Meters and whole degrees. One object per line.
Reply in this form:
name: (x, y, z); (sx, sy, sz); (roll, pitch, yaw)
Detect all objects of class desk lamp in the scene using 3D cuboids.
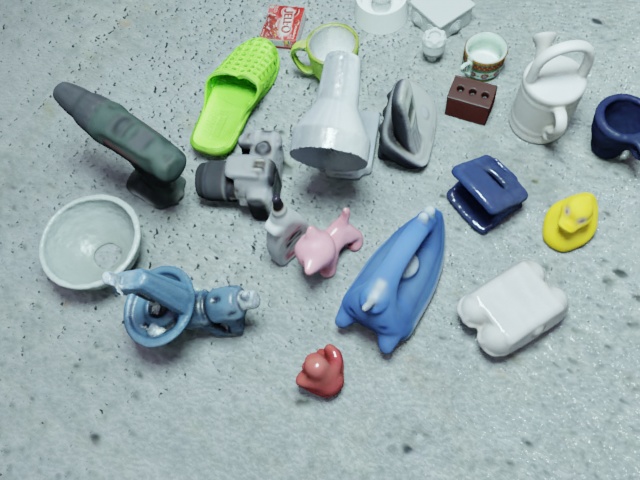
desk lamp: (0.030, -0.180, 0.912); (0.117, 0.214, 0.203); (7, 67, 9)

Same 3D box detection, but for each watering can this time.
watering can: (0.372, -0.256, 0.925); (0.101, 0.194, 0.172); (-24, 66, -5)

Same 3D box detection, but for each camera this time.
camera: (-0.136, -0.117, 0.961); (0.136, 0.101, 0.143); (3, 66, 7)

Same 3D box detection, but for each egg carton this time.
egg carton: (0.284, 0.100, 0.843); (0.150, 0.069, 0.107); (-32, 67, -9)

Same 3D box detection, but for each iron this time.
iron: (0.124, 0.029, 0.850); (0.118, 0.141, 0.258); (27, 71, 16)

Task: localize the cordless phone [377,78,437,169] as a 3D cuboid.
cordless phone: (0.146, -0.217, 0.934); (0.094, 0.185, 0.147); (8, 67, 9)

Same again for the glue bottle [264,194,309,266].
glue bottle: (-0.055, -0.023, 0.872); (0.037, 0.173, 0.078); (34, 73, 19)

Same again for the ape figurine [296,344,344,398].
ape figurine: (0.000, 0.185, 0.819); (0.078, 0.092, 0.076); (-24, 66, -5)

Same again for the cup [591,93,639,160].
cup: (0.487, -0.164, 0.928); (0.091, 0.095, 0.117); (-18, 66, -3)

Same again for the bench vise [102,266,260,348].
bench vise: (-0.201, 0.075, 0.816); (0.207, 0.220, 0.121); (-21, 66, -4)

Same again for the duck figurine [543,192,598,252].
duck figurine: (0.396, -0.040, 0.886); (0.077, 0.086, 0.105); (38, 74, 19)

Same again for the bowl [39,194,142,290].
bowl: (-0.363, 0.014, 0.938); (0.167, 0.075, 0.167); (-2, 66, 5)

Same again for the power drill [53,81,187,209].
power drill: (-0.304, -0.143, 0.929); (0.229, 0.208, 0.076); (29, 72, 17)

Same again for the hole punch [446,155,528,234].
hole punch: (0.268, -0.085, 0.915); (0.101, 0.091, 0.108); (-34, 67, -10)

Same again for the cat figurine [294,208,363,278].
cat figurine: (0.008, 0.003, 0.885); (0.067, 0.118, 0.128); (36, 74, 19)
